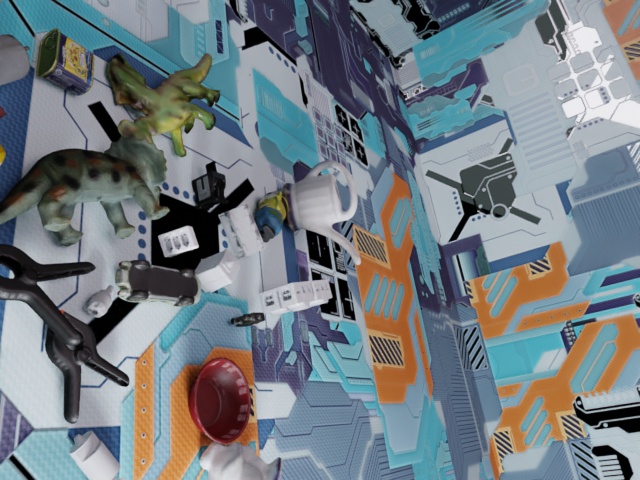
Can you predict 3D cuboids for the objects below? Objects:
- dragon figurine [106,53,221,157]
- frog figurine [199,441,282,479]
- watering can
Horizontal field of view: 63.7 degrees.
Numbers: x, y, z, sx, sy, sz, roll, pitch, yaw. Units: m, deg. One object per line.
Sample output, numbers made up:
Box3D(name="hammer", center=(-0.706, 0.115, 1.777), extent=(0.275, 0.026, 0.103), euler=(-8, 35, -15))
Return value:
Box3D(name="dragon figurine", center=(-0.364, -0.347, 1.182), extent=(0.240, 0.121, 0.420), euler=(30, 45, -39))
Box3D(name="frog figurine", center=(-0.162, 0.463, 0.989), extent=(0.159, 0.120, 0.141), euler=(22, 51, -8))
Box3D(name="watering can", center=(0.005, -0.076, 1.514), extent=(0.102, 0.224, 0.354), euler=(55, 26, -63))
